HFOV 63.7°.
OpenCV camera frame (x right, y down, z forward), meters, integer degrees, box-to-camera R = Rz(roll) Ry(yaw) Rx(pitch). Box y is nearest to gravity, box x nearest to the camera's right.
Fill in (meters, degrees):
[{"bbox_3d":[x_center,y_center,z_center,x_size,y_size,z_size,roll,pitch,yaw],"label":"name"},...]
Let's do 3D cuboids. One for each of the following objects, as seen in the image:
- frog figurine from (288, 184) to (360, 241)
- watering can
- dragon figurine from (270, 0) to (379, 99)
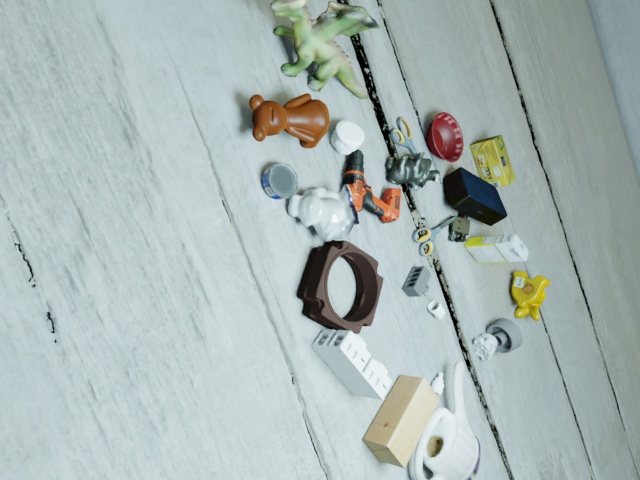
[{"bbox_3d":[0.004,-0.063,1.254,0.159,0.121,0.139,-9,77,-6],"label":"frog figurine"},{"bbox_3d":[0.375,0.538,1.440,0.221,0.104,0.353,46,63,-27],"label":"watering can"},{"bbox_3d":[0.039,-0.474,1.252,0.408,0.240,0.124,15,70,-36],"label":"dragon figurine"}]
